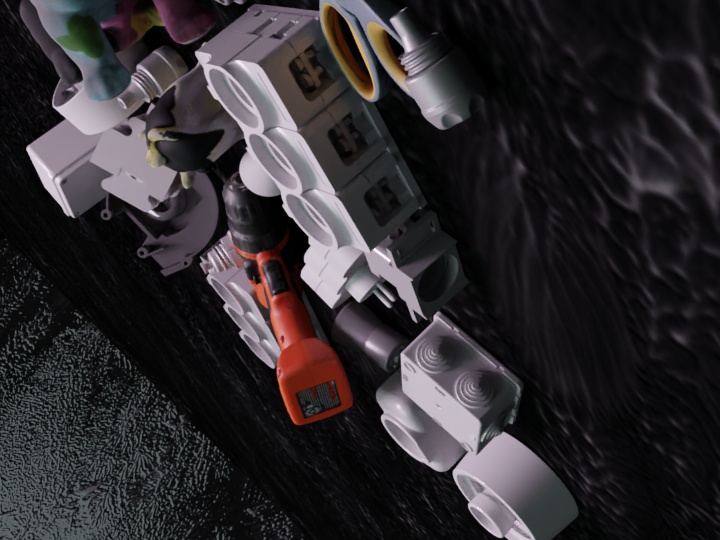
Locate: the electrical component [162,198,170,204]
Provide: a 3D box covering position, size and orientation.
[{"bbox_3d":[-0.209,-0.083,1.145,0.066,0.055,0.048,52,163,-12],"label":"electrical component"}]

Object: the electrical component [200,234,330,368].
[{"bbox_3d":[-0.102,0.036,1.141,0.089,0.062,0.150,35,159,37],"label":"electrical component"}]

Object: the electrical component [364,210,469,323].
[{"bbox_3d":[0.036,-0.008,0.743,0.064,0.042,0.081,38,160,38],"label":"electrical component"}]

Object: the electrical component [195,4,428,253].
[{"bbox_3d":[-0.034,-0.089,0.696,0.089,0.062,0.150,24,152,53],"label":"electrical component"}]

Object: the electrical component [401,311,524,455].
[{"bbox_3d":[0.078,0.092,0.849,0.100,0.048,0.099,41,162,21],"label":"electrical component"}]

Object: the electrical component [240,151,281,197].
[{"bbox_3d":[-0.066,-0.088,0.815,0.044,0.044,0.065,46,159,5],"label":"electrical component"}]

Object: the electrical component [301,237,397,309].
[{"bbox_3d":[0.000,0.000,0.826,0.073,0.052,0.138,45,163,8],"label":"electrical component"}]

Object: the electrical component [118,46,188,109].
[{"bbox_3d":[-0.173,-0.156,0.887,0.035,0.061,0.035,43,163,16],"label":"electrical component"}]

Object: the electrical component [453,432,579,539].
[{"bbox_3d":[0.129,0.197,0.935,0.108,0.060,0.108,42,162,17],"label":"electrical component"}]

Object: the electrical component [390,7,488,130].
[{"bbox_3d":[0.036,-0.103,0.540,0.061,0.035,0.035,55,162,-15],"label":"electrical component"}]

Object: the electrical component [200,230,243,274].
[{"bbox_3d":[-0.117,-0.020,1.036,0.040,0.078,0.040,58,171,14],"label":"electrical component"}]

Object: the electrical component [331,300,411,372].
[{"bbox_3d":[0.012,0.061,0.954,0.065,0.044,0.044,33,158,28],"label":"electrical component"}]

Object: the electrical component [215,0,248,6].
[{"bbox_3d":[-0.097,-0.213,0.583,0.109,0.056,0.108,34,159,37],"label":"electrical component"}]

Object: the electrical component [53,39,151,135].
[{"bbox_3d":[-0.221,-0.167,0.927,0.099,0.099,0.064,25,158,52],"label":"electrical component"}]

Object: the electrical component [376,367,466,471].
[{"bbox_3d":[0.059,0.131,0.962,0.054,0.059,0.095,23,150,54],"label":"electrical component"}]

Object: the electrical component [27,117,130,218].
[{"bbox_3d":[-0.299,-0.125,1.185,0.056,0.109,0.108,47,163,11],"label":"electrical component"}]
